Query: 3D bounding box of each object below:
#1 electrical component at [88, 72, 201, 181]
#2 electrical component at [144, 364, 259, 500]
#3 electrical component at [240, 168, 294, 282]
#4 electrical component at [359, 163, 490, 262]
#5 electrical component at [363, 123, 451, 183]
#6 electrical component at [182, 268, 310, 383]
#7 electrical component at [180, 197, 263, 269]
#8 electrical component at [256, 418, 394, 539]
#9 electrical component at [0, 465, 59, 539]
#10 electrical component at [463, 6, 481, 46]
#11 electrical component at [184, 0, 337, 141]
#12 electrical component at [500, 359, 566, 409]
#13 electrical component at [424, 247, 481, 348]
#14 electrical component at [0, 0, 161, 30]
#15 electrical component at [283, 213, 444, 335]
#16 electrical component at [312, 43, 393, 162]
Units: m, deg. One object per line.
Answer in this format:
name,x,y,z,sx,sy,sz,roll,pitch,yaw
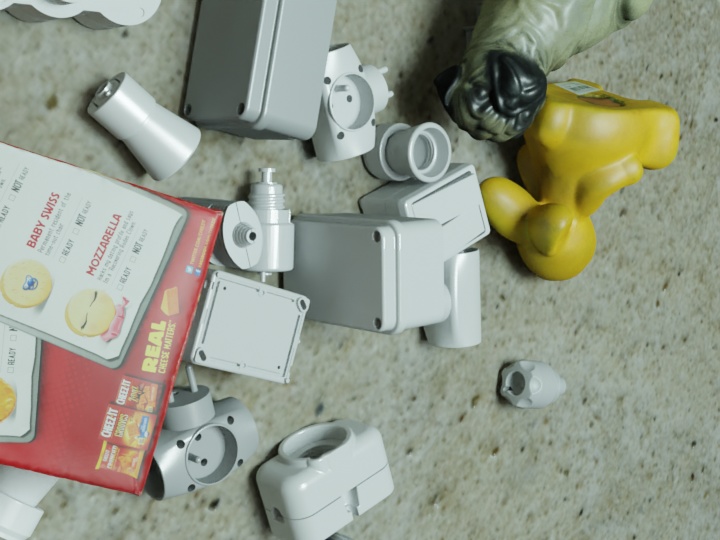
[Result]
electrical component,-0.139,-0.093,0.683,0.065,0.044,0.044,43,68,-30
electrical component,-0.115,0.103,0.725,0.077,0.044,0.079,-23,110,-37
electrical component,-0.066,-0.032,0.753,0.040,0.040,0.078,-3,97,-40
electrical component,0.049,-0.039,0.836,0.096,0.061,0.061,-31,114,-34
electrical component,0.035,-0.090,0.822,0.045,0.055,0.045,-6,99,-40
electrical component,-0.084,0.038,0.732,0.096,0.061,0.061,19,83,-40
electrical component,-0.093,-0.025,0.704,0.043,0.081,0.043,-6,99,-40
electrical component,-0.026,0.153,0.800,0.095,0.054,0.059,-27,112,-35
electrical component,-0.208,0.131,0.649,0.045,0.045,0.055,39,71,-37
electrical component,0.123,-0.179,0.894,0.064,0.042,0.081,-8,101,-39
electrical component,-0.067,-0.146,0.714,0.057,0.078,0.113,10,89,-44
electrical component,0.158,0.102,0.958,0.062,0.043,0.043,9,90,-42
electrical component,0.063,0.024,0.867,0.079,0.043,0.077,-10,102,-39
electrical component,-0.175,-0.171,0.621,0.138,0.074,0.052,-4,98,-40
electrical component,0.000,0.000,0.765,0.057,0.113,0.078,-8,100,-43
electrical component,-0.006,-0.128,0.789,0.079,0.044,0.077,-27,112,-35
